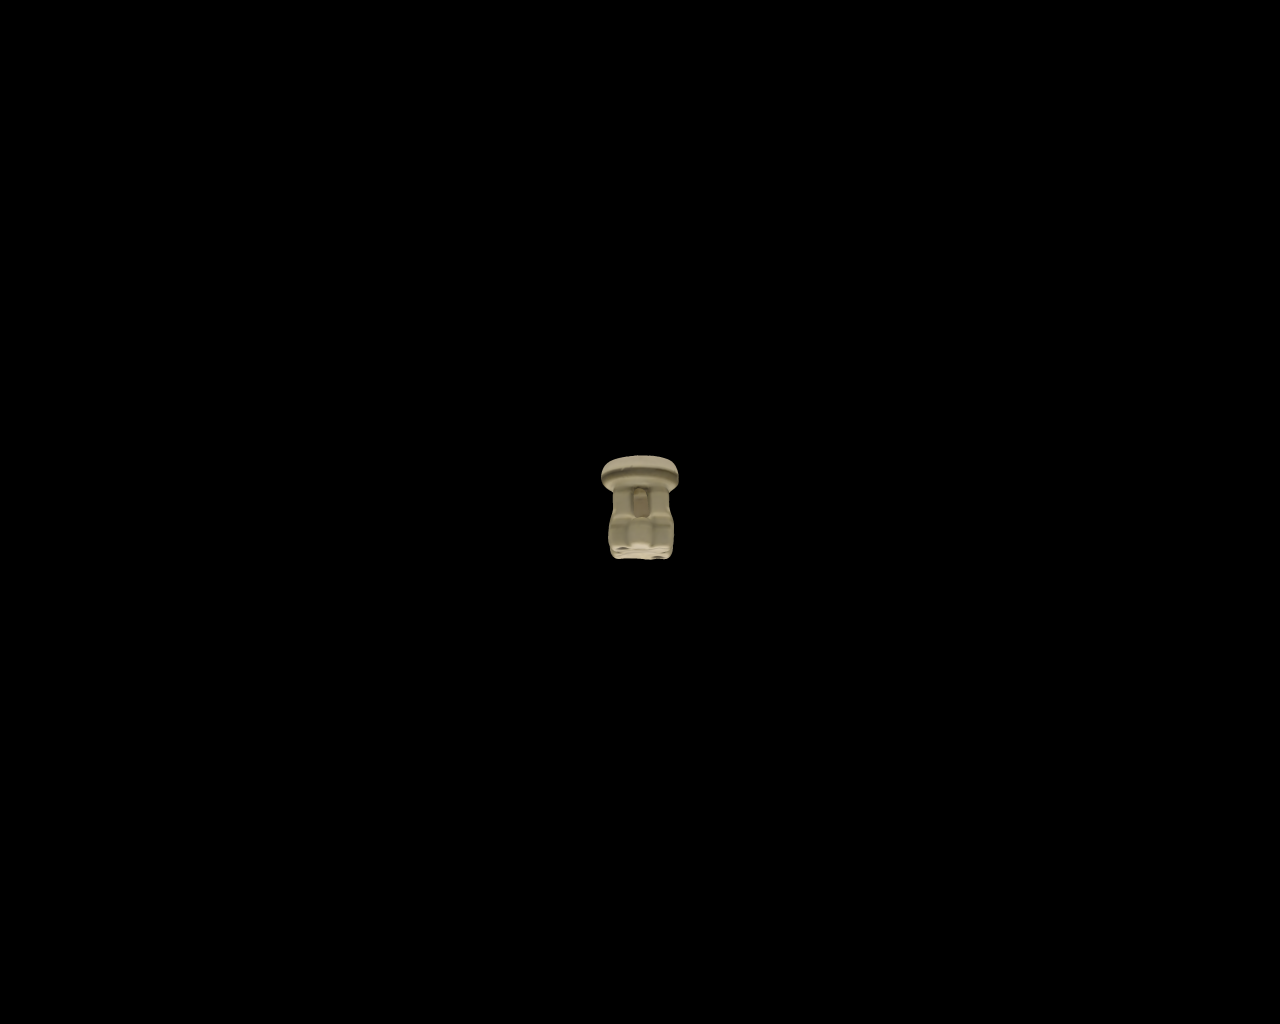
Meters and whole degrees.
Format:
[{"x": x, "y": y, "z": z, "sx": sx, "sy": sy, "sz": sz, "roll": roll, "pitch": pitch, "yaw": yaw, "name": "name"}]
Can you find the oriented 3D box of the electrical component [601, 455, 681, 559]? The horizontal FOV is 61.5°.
[{"x": 0.001, "y": -0.003, "z": 0.650, "sx": 0.048, "sy": 0.055, "sz": 0.066, "roll": 0, "pitch": -13, "yaw": 0, "name": "electrical component"}]
